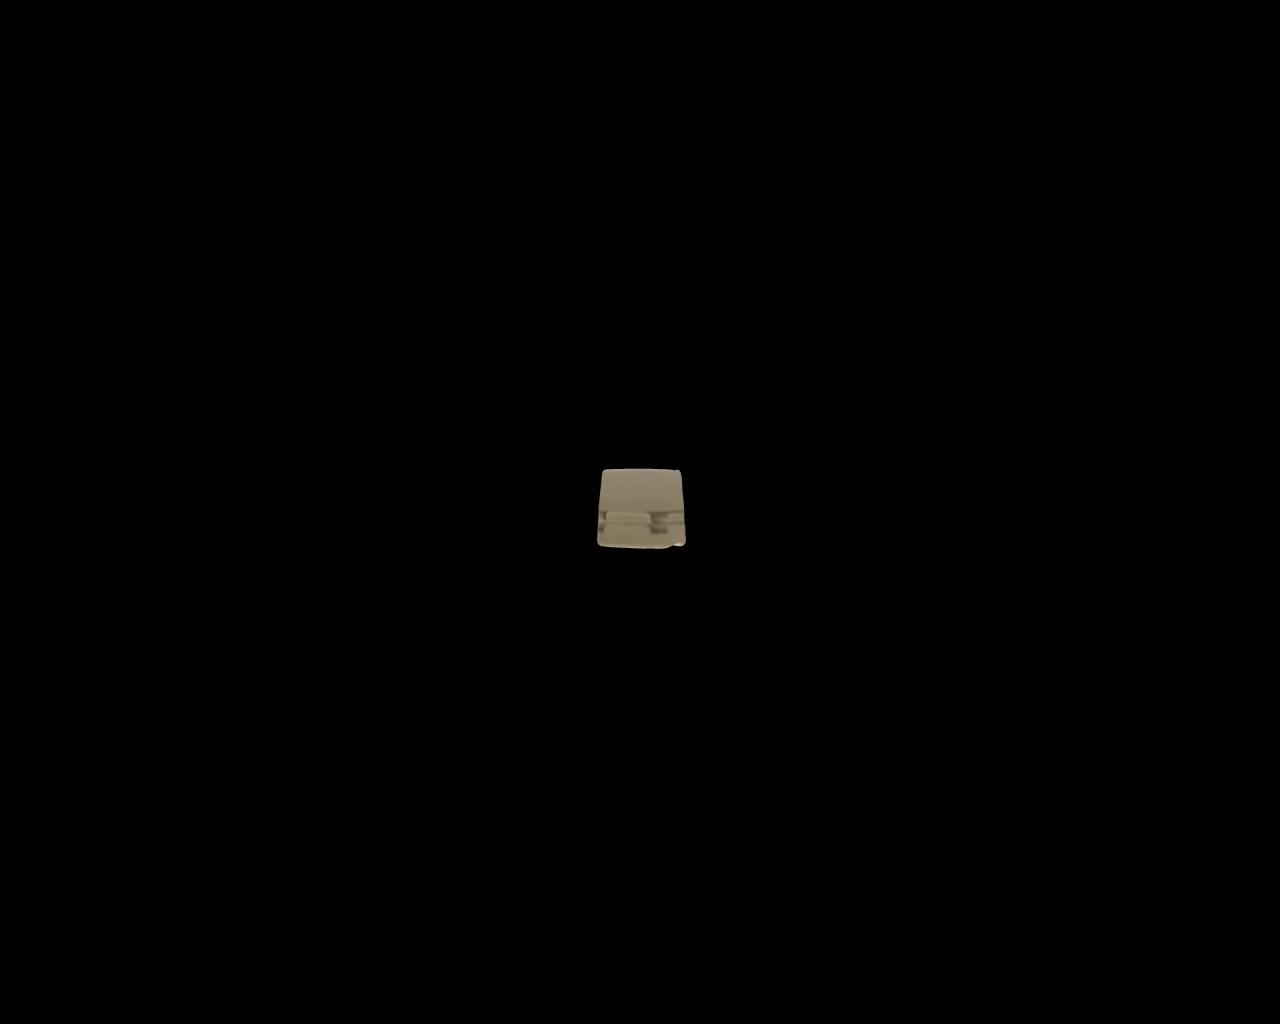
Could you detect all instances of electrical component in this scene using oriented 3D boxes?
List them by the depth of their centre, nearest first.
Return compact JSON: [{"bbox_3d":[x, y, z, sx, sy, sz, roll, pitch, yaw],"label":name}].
[{"bbox_3d":[0.001,-0.003,0.650,0.055,0.047,0.055,0,0,0],"label":"electrical component"}]
